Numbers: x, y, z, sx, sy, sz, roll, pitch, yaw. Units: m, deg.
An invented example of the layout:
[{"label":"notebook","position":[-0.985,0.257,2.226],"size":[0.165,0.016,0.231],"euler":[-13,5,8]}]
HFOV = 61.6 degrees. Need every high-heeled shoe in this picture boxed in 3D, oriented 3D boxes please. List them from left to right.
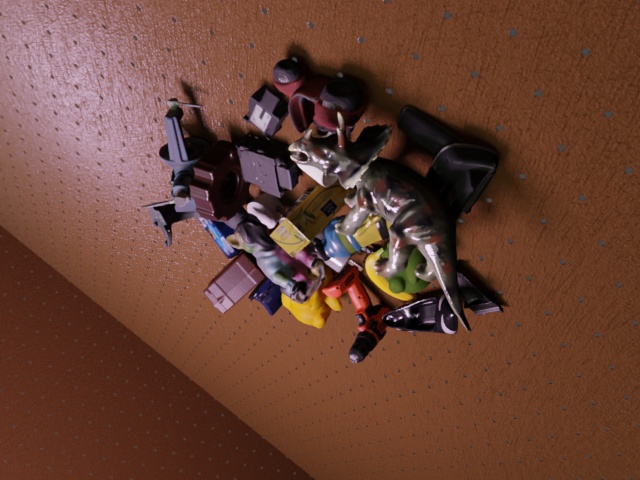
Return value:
[{"label":"high-heeled shoe","position":[0.209,0.159,1.141],"size":[0.145,0.086,0.248],"euler":[-2,167,4]}]

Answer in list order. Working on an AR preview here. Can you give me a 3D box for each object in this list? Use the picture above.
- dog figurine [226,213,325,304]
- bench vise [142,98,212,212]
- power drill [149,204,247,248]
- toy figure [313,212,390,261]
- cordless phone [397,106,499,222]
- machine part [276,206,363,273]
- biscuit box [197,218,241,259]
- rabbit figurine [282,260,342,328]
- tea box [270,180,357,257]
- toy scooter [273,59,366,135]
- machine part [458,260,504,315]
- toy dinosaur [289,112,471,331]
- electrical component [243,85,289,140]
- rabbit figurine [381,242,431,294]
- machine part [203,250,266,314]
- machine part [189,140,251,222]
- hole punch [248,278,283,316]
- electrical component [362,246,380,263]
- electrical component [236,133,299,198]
[{"label":"dog figurine","position":[-0.104,0.033,1.215],"size":[0.219,0.108,0.191],"euler":[36,169,22]},{"label":"bench vise","position":[-0.309,-0.188,1.192],"size":[0.129,0.224,0.240],"euler":[4,128,8]},{"label":"power drill","position":[-0.287,-0.059,1.287],"size":[0.232,0.207,0.086],"euler":[53,157,19]},{"label":"toy figure","position":[0.075,-0.019,1.063],"size":[0.180,0.082,0.089],"euler":[-33,137,14]},{"label":"cordless phone","position":[0.190,-0.127,0.898],"size":[0.184,0.089,0.146],"euler":[41,150,16]},{"label":"machine part","position":[-0.003,-0.004,1.218],"size":[0.243,0.079,0.079],"euler":[37,147,5]},{"label":"biscuit box","position":[-0.264,-0.049,1.395],"size":[0.202,0.063,0.059],"euler":[52,146,0]},{"label":"rabbit figurine","position":[-0.015,0.122,1.331],"size":[0.162,0.122,0.173],"euler":[-123,40,-57]},{"label":"tea box","position":[-0.012,-0.054,1.075],"size":[0.068,0.169,0.098],"euler":[45,146,-2]},{"label":"toy scooter","position":[-0.004,-0.230,0.943],"size":[0.184,0.075,0.135],"euler":[28,145,21]},{"label":"machine part","position":[0.304,0.102,1.087],"size":[0.138,0.039,0.084],"euler":[48,152,-17]},{"label":"toy dinosaur","position":[0.136,-0.047,0.868],"size":[0.405,0.131,0.192],"euler":[40,138,13]},{"label":"electrical component","position":[-0.098,-0.255,1.028],"size":[0.075,0.048,0.119],"euler":[37,147,1]},{"label":"rabbit figurine","position":[0.180,0.013,1.018],"size":[0.121,0.159,0.170],"euler":[38,133,19]},{"label":"machine part","position":[-0.186,0.078,1.354],"size":[0.201,0.201,0.087],"euler":[-41,94,15]},{"label":"machine part","position":[-0.213,-0.127,1.189],"size":[0.056,0.179,0.179],"euler":[20,143,22]},{"label":"hole punch","position":[-0.127,0.138,1.471],"size":[0.092,0.142,0.116],"euler":[41,161,-2]},{"label":"electrical component","position":[0.125,0.042,1.197],"size":[0.094,0.021,0.063],"euler":[31,148,-3]},{"label":"electrical component","position":[-0.108,-0.157,1.150],"size":[0.134,0.058,0.114],"euler":[22,146,25]}]
